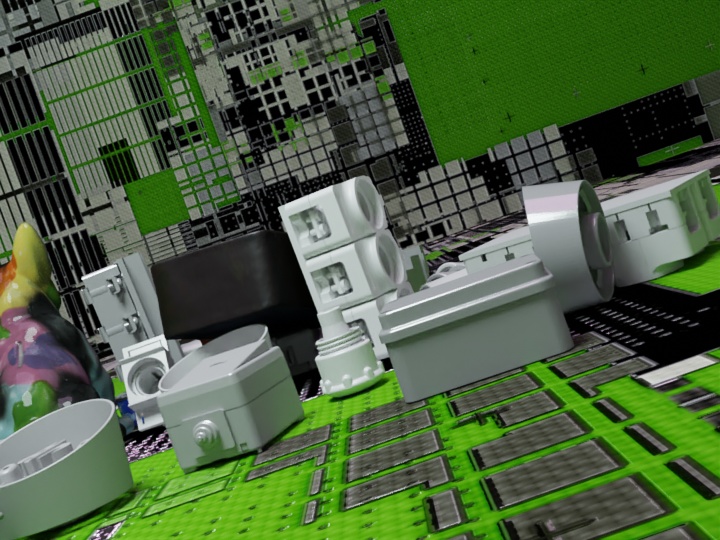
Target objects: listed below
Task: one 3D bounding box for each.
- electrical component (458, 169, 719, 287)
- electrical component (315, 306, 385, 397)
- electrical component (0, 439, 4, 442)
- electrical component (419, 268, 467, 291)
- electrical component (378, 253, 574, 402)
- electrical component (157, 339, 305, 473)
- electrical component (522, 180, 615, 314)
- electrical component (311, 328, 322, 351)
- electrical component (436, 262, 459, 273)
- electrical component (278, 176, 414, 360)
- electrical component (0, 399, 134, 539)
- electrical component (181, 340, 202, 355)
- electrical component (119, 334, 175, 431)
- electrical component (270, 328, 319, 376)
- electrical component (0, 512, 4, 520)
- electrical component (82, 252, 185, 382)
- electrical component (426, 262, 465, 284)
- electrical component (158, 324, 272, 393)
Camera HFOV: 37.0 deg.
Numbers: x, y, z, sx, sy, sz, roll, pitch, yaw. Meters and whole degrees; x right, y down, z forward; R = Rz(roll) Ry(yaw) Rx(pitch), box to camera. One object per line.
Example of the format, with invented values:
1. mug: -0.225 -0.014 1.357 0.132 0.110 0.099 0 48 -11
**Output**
1. electrical component: 0.192 -0.019 0.881 0.186 0.060 0.105 -18 3 36
2. electrical component: -0.013 0.058 0.779 0.048 0.062 0.048 -20 2 1
3. electrical component: -0.252 0.148 0.783 0.047 0.055 0.055 -16 2 -11
4. electrical component: 0.099 0.020 0.963 0.081 0.043 0.043 -20 3 -22
5. electrical component: 0.072 0.035 0.686 0.113 0.057 0.078 -19 3 7
6. electrical component: -0.088 0.089 0.710 0.062 0.061 0.096 -19 3 20
7. electrical component: 0.148 -0.017 0.785 0.064 0.099 0.099 -11 6 25
8. electrical component: -0.064 0.070 1.147 0.066 0.048 0.055 -20 -5 -14
9. electrical component: 0.116 0.008 1.135 0.044 0.044 0.065 -17 -1 43
10. electrical component: 0.000 0.000 0.930 0.062 0.150 0.089 -20 2 24
11. electrical component: -0.193 0.126 0.675 0.099 0.064 0.099 -20 2 1
12. electrical component: -0.192 0.109 1.145 0.057 0.058 0.078 -17 2 -14
13. electrical component: -0.183 0.105 0.970 0.042 0.081 0.063 -19 -26 2
14. electrical component: -0.072 0.080 0.997 0.064 0.042 0.081 -18 2 -15
15. electrical component: -0.234 0.153 0.601 0.066 0.047 0.077 -18 3 29
16. electrical component: -0.220 0.051 1.045 0.063 0.121 0.079 -23 3 -7
17. electrical component: 0.096 0.017 1.030 0.055 0.045 0.045 -21 3 -43
18. electrical component: -0.114 0.088 0.878 0.099 0.064 0.099 -19 2 1
